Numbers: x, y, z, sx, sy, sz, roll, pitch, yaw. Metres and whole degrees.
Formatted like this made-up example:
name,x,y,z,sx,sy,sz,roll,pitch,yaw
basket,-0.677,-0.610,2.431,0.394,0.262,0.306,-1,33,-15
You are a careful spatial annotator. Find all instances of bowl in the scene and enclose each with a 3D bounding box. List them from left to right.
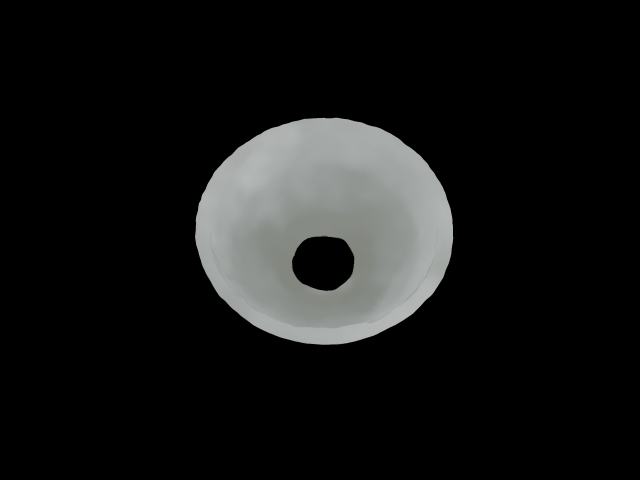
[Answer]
name,x,y,z,sx,sy,sz,roll,pitch,yaw
bowl,0.004,0.001,0.400,0.167,0.075,0.167,0,63,0
